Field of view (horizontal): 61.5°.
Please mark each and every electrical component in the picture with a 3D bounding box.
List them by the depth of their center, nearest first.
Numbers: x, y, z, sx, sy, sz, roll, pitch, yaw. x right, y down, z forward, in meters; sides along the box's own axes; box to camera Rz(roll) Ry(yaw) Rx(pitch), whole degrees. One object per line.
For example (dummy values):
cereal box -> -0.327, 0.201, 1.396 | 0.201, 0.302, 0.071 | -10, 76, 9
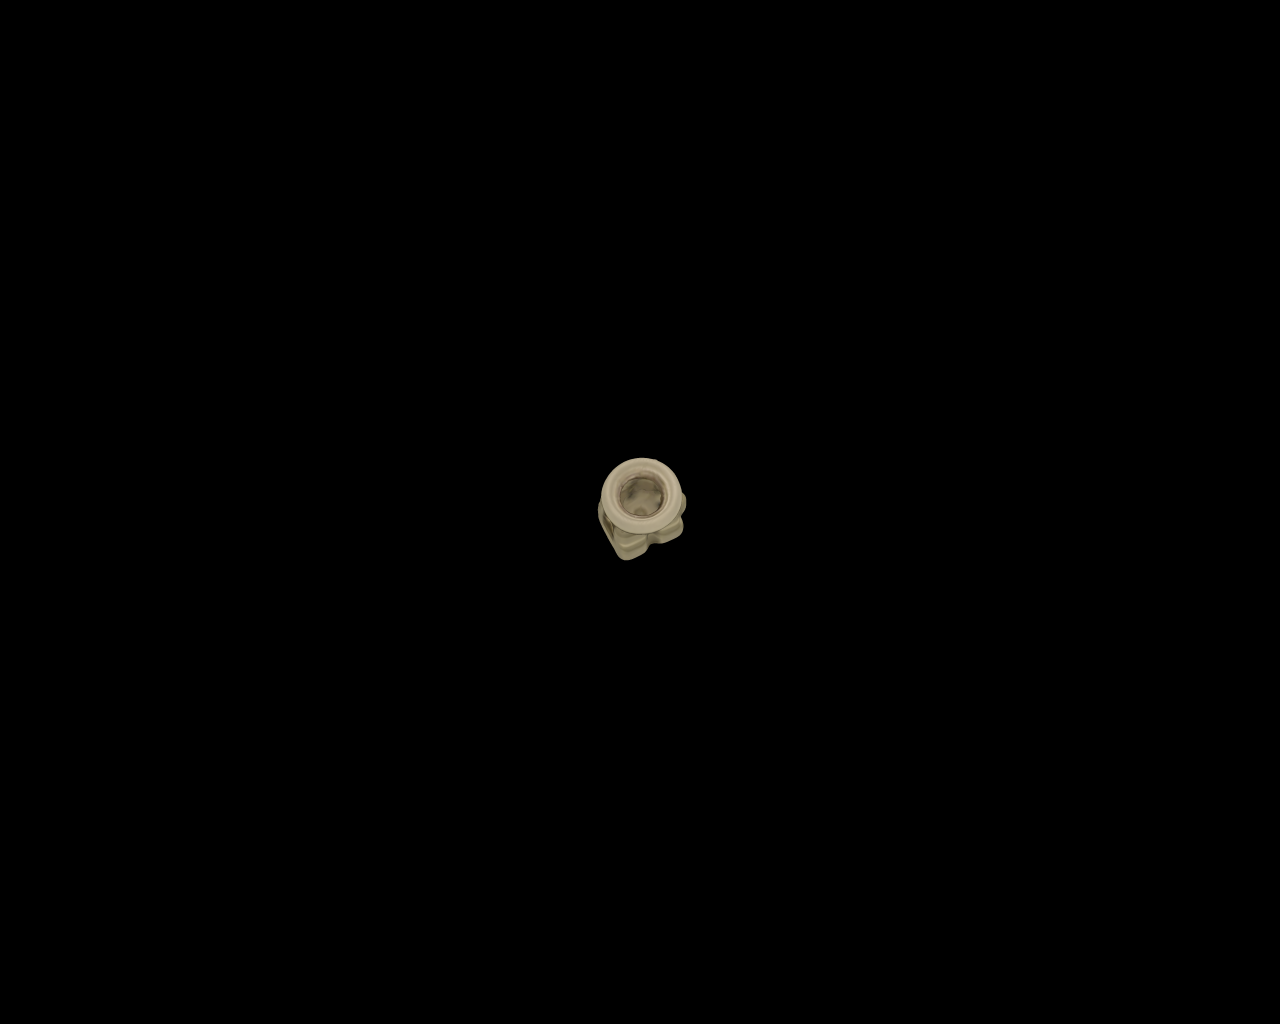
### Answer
electrical component -> 0.001, -0.003, 0.650 | 0.066, 0.048, 0.055 | -26, -20, -11
